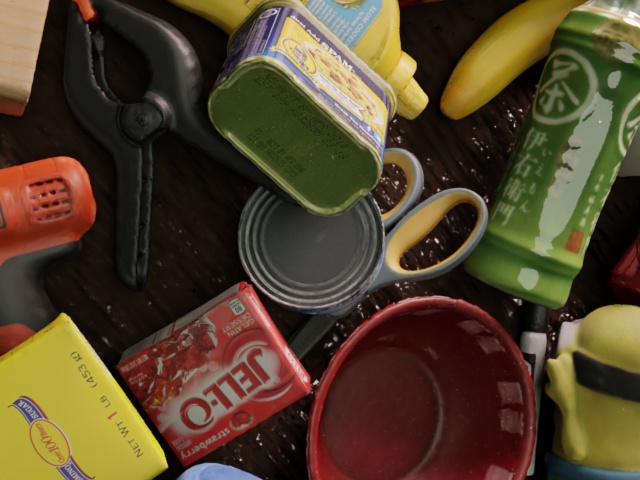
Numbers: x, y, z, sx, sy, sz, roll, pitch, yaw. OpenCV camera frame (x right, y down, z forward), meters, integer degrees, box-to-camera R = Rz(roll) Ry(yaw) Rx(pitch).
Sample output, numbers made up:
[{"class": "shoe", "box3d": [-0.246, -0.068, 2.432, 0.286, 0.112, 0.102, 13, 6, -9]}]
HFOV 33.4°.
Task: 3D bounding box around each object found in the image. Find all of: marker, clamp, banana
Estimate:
[{"class": "marker", "box3d": [0.137, 0.093, 0.701, 0.020, 0.020, 0.121, 7, 88, -18]}, {"class": "clamp", "box3d": [-0.101, -0.058, 0.606, 0.120, 0.039, 0.171, -36, 89, 3]}, {"class": "banana", "box3d": [0.163, -0.132, 0.698, 0.197, 0.037, 0.069, -15, 93, -17]}]

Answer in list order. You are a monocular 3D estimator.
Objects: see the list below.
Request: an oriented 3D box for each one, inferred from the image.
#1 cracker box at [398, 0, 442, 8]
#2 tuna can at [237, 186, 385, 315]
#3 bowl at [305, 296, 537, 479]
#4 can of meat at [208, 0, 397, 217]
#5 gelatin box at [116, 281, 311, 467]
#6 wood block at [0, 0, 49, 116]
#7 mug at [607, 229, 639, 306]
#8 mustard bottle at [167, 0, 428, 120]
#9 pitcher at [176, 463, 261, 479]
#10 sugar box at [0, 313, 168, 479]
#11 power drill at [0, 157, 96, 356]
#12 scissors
[{"class": "cracker box", "box3d": [0.136, -0.246, 0.671, 0.213, 0.072, 0.164, -14, 96, -18]}, {"class": "tuna can", "box3d": [-0.004, 0.001, 0.630, 0.086, 0.033, 0.086, -1, 79, 5]}, {"class": "bowl", "box3d": [0.052, 0.112, 0.647, 0.161, 0.055, 0.162, -1, 92, -28]}, {"class": "can of meat", "box3d": [-0.008, -0.072, 0.578, 0.102, 0.084, 0.058, 40, 118, -18]}, {"class": "gelatin box", "box3d": [-0.060, 0.077, 0.616, 0.089, 0.030, 0.073, -31, 101, 7]}, {"class": "wood block", "box3d": [-0.244, -0.132, 0.538, 0.205, 0.091, 0.090, 12, 87, -18]}, {"class": "mug", "box3d": [0.237, 0.012, 0.691, 0.081, 0.093, 0.117, -53, 135, -6]}, {"class": "mustard bottle", "box3d": [-0.011, -0.137, 0.629, 0.191, 0.058, 0.096, 39, 89, -14]}, {"class": "pitcher", "box3d": [-0.102, 0.225, 0.534, 0.149, 0.145, 0.243, 36, 99, -16]}, {"class": "sugar box", "box3d": [-0.174, 0.122, 0.527, 0.176, 0.048, 0.093, -34, 98, -12]}, {"class": "power drill", "box3d": [-0.195, 0.060, 0.573, 0.184, 0.057, 0.187, -15, 96, -14]}, {"class": "scissors", "box3d": [0.007, 0.018, 0.655, 0.202, 0.016, 0.096, -32, 72, 2]}]
